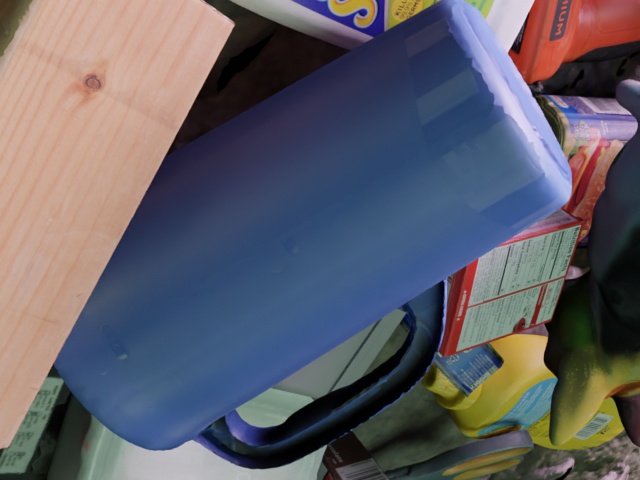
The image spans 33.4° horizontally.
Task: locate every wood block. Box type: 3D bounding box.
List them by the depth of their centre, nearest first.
[{"bbox_3d":[-0.136,-0.029,0.449,0.090,0.090,0.206,28,92,-46],"label":"wood block"}]

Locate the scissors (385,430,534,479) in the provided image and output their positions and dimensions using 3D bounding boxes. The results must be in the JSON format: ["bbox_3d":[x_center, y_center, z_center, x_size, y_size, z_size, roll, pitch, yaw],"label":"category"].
[{"bbox_3d":[0.066,0.179,0.795,0.202,0.016,0.096,-22,156,19],"label":"scissors"}]

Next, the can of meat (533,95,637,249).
[{"bbox_3d":[0.160,-0.042,0.672,0.083,0.057,0.102,-1,125,-25],"label":"can of meat"}]

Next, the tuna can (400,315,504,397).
[{"bbox_3d":[0.078,0.057,0.684,0.034,0.086,0.086,-42,134,4],"label":"tuna can"}]

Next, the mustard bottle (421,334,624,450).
[{"bbox_3d":[0.150,0.111,0.783,0.191,0.058,0.096,13,133,-36],"label":"mustard bottle"}]

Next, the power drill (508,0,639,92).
[{"bbox_3d":[0.188,-0.160,0.594,0.187,0.057,0.184,-8,125,-23],"label":"power drill"}]

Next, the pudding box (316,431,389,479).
[{"bbox_3d":[0.006,0.175,0.717,0.039,0.114,0.090,-7,128,-31],"label":"pudding box"}]

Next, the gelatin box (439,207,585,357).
[{"bbox_3d":[0.102,0.020,0.608,0.089,0.030,0.073,-14,129,-31],"label":"gelatin box"}]

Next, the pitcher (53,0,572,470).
[{"bbox_3d":[-0.003,0.001,0.514,0.243,0.145,0.149,-30,148,17],"label":"pitcher"}]

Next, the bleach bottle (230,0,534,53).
[{"bbox_3d":[-0.015,-0.141,0.493,0.250,0.068,0.103,8,121,-31],"label":"bleach bottle"}]
